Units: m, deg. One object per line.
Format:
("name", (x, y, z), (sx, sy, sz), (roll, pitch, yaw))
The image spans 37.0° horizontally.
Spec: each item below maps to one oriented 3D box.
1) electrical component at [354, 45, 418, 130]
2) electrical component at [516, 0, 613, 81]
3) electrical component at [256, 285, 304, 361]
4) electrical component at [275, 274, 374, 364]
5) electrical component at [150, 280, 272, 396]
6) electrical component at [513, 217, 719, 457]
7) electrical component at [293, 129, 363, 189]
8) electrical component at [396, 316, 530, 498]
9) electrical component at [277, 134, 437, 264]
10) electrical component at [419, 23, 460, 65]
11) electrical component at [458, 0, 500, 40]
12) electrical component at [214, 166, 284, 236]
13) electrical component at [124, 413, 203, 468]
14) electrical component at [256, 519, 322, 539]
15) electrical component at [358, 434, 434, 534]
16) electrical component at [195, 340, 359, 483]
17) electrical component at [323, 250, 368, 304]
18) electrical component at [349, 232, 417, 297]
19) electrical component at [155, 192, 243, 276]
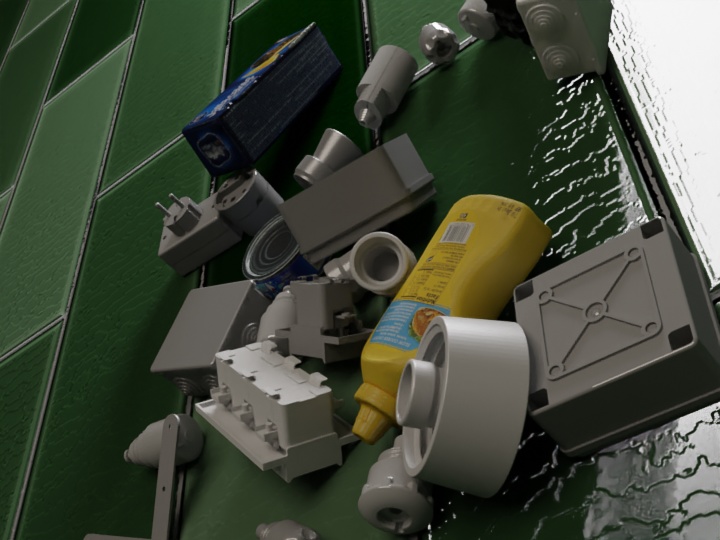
("electrical component", (0.020, -0.171, 1.032), (0.043, 0.043, 0.081), (-2, 53, 48))
("electrical component", (0.165, -0.212, 0.863), (0.048, 0.099, 0.099), (-7, 47, 28))
("electrical component", (-0.063, 0.045, 0.893), (0.040, 0.040, 0.078), (-26, 37, 28))
("electrical component", (-0.027, 0.036, 0.830), (0.081, 0.042, 0.063), (3, 100, 49))
("electrical component", (-0.122, 0.061, 0.934), (0.100, 0.048, 0.099), (-9, 48, 43))
("electrical component", (0.153, 0.040, 0.638), (0.109, 0.056, 0.108), (-28, 36, 26))
("electrical component", (-0.030, -0.098, 1.007), (0.055, 0.045, 0.045), (-53, 33, -10))
("electrical component", (0.056, 0.079, 0.652), (0.108, 0.060, 0.108), (-169, 90, -82))
("electrical component", (-0.001, -0.059, 0.894), (0.113, 0.057, 0.078), (-28, 4, 27))
("electrical component", (0.073, -0.221, 1.036), (0.035, 0.035, 0.061), (-40, 31, 10))
("electrical component", (0.123, -0.251, 1.004), (0.040, 0.040, 0.078), (9, 61, 52))
("electrical component", (-0.108, -0.066, 1.059), (0.055, 0.047, 0.055), (-30, 36, 24))
("electrical component", (-0.167, 0.147, 0.899), (0.078, 0.040, 0.040), (-22, 40, 32))
("electrical component", (-0.051, 0.186, 0.731), (0.061, 0.035, 0.035), (9, 61, 55))
("electrical component", (0.026, 0.134, 0.691), (0.048, 0.048, 0.062), (-25, 31, 30))
("electrical component", (-0.064, 0.100, 0.800), (0.079, 0.063, 0.121), (-13, 20, -28))
("electrical component", (0.000, 0.000, 0.872), (0.046, 0.040, 0.040), (-36, 33, 6))
("electrical component", (0.019, -0.003, 0.820), (0.045, 0.055, 0.045), (-1, 83, 12))
("electrical component", (-0.173, -0.048, 1.087), (0.083, 0.076, 0.047), (-30, 36, 24))
